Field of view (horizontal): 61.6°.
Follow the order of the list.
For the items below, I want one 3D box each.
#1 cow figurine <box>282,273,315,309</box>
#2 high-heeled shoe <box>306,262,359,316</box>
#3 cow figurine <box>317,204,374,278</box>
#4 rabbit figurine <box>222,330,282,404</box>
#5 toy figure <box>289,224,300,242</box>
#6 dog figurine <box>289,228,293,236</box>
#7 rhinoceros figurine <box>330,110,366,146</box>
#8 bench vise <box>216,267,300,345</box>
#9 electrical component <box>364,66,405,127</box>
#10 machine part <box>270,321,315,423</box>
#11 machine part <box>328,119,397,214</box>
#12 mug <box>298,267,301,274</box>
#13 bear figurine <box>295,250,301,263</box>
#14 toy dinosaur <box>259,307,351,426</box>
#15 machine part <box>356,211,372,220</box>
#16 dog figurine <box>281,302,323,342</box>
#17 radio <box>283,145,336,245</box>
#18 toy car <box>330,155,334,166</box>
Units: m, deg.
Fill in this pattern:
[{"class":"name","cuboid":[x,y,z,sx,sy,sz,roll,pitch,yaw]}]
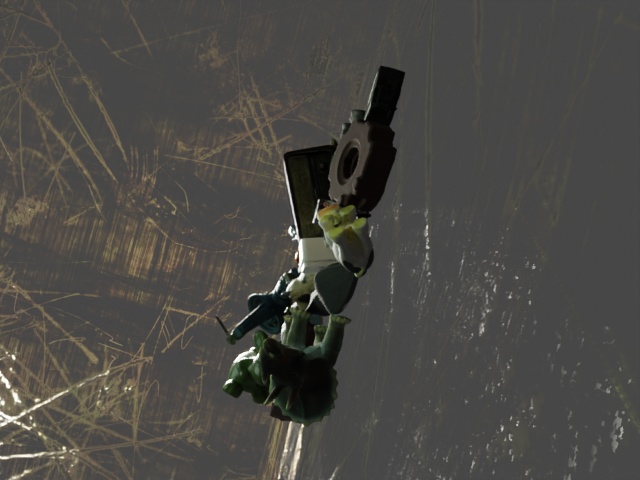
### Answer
[{"class":"cow figurine","cuboid":[-0.008,0.085,1.226,0.085,0.127,0.194,-73,1,-63]},{"class":"high-heeled shoe","cuboid":[0.044,0.092,1.074,0.145,0.086,0.248,-27,-12,-45]},{"class":"cow figurine","cuboid":[0.044,-0.004,0.908,0.167,0.068,0.098,-123,11,-68]},{"class":"rabbit figurine","cuboid":[-0.131,0.300,1.254,0.170,0.121,0.159,-34,30,59]},{"class":"toy figure","cuboid":[-0.002,-0.006,1.326,0.057,0.154,0.064,104,-178,-75]},{"class":"dog figurine","cuboid":[0.029,-0.042,1.373,0.121,0.172,0.190,-47,-3,-44]},{"class":"rhinoceros figurine","cuboid":[0.089,-0.226,1.334,0.073,0.112,0.190,14,106,51]},{"class":"bench vise","cuboid":[-0.132,0.176,1.344,0.240,0.129,0.223,-35,-5,-37]},{"class":"electrical component","cuboid":[0.136,-0.302,1.152,0.115,0.058,0.134,115,171,-67]},{"class":"machine part","cuboid":[-0.049,0.308,1.260,0.201,0.087,0.201,110,175,-49]},{"class":"machine part","cuboid":[0.073,-0.137,0.990,0.179,0.056,0.179,-166,90,-68]},{"class":"mug","cuboid":[0.006,0.072,1.321,0.107,0.109,0.081,145,134,-71]},{"class":"bear figurine","cuboid":[-0.009,0.047,1.557,0.195,0.132,0.120,98,-179,-57]},{"class":"toy dinosaur","cuboid":[-0.028,0.234,0.986,0.404,0.131,0.192,92,-168,-72]},{"class":"machine part","cuboid":[0.091,-0.082,1.062,0.084,0.039,0.138,-28,-48,-83]},{"class":"dog figurine","cuboid":[-0.061,0.296,1.478,0.191,0.108,0.219,118,163,-67]},{"class":"radio","cuboid":[0.000,-0.102,1.270,0.073,0.131,0.229,38,-140,-83]},{"class":"toy car","cuboid":[0.072,-0.158,1.192,0.109,0.103,0.161,107,179,-62]}]
